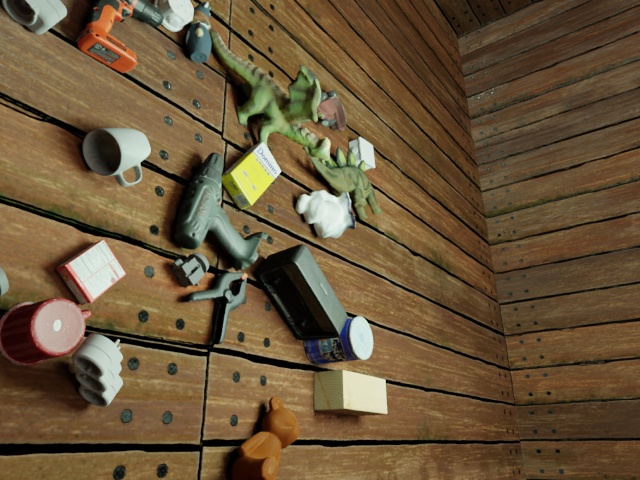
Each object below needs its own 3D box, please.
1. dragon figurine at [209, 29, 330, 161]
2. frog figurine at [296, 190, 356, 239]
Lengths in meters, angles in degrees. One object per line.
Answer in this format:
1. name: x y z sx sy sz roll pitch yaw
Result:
1. dragon figurine: -0.098 -0.357 1.260 0.404 0.241 0.125 60 40 -23
2. frog figurine: 0.004 -0.072 1.430 0.159 0.122 0.138 -1 84 -20
